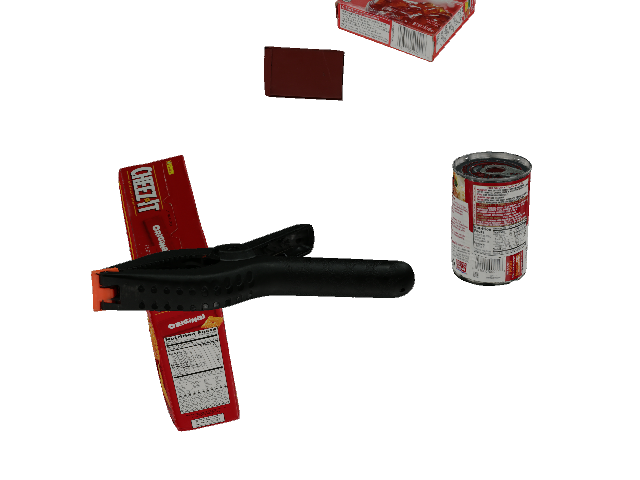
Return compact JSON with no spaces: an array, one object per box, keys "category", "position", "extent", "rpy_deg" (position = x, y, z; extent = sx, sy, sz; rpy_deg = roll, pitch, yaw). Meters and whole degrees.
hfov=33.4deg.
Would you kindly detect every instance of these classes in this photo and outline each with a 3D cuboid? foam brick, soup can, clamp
[{"category":"foam brick","position":[-0.018,-0.173,1.108],"extent":[0.078,0.051,0.053],"rpy_deg":[1,11,-10]},{"category":"soup can","position":[0.150,-0.019,0.939],"extent":[0.068,0.102,0.068],"rpy_deg":[-2,24,1]},{"category":"clamp","position":[-0.051,0.023,0.740],"extent":[0.209,0.036,0.165],"rpy_deg":[-9,14,-33]}]

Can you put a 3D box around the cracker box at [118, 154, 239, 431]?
[{"category":"cracker box","position":[-0.135,0.054,1.016],"extent":[0.072,0.164,0.214],"rpy_deg":[-13,-43,-9]}]

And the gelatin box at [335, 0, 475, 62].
[{"category":"gelatin box","position":[0.067,-0.185,0.842],"extent":[0.089,0.030,0.073],"rpy_deg":[25,54,22]}]
